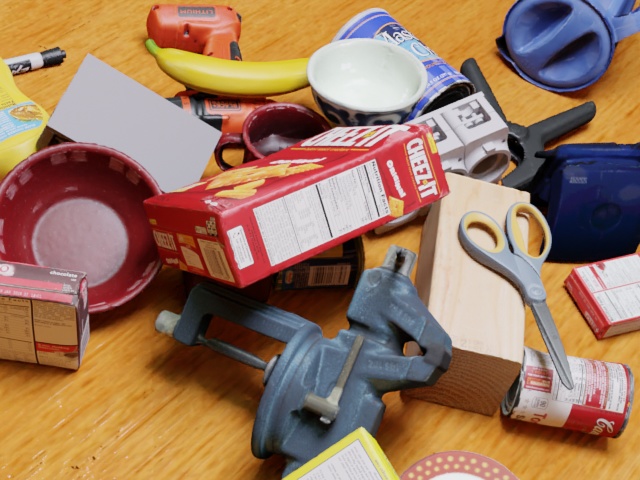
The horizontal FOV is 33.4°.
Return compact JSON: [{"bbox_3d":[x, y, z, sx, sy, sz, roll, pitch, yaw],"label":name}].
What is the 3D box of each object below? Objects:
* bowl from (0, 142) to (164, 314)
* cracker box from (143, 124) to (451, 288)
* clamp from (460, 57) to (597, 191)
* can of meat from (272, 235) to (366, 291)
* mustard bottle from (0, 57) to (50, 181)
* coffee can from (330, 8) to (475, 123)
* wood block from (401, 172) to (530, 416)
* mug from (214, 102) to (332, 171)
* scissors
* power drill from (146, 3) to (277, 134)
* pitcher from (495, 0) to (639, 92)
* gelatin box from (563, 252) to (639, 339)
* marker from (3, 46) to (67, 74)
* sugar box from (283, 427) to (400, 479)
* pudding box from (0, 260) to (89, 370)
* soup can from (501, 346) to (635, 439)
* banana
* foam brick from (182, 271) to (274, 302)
[{"bbox_3d":[-0.219,-0.005,0.975,0.162,0.055,0.162,3,73,-11],"label":"bowl"},{"bbox_3d":[-0.023,-0.037,0.924,0.213,0.072,0.164,-24,16,-25],"label":"cracker box"},{"bbox_3d":[0.205,-0.119,1.193,0.164,0.036,0.209,26,52,11],"label":"clamp"},{"bbox_3d":[-0.007,0.001,1.034,0.084,0.057,0.102,-2,50,-10],"label":"can of meat"},{"bbox_3d":[-0.319,-0.108,1.061,0.096,0.058,0.192,-29,61,-28],"label":"mustard bottle"},{"bbox_3d":[0.085,-0.173,1.171,0.102,0.103,0.140,-29,61,-31],"label":"coffee can"},{"bbox_3d":[0.139,0.048,1.002,0.090,0.091,0.206,14,48,-1],"label":"wood block"},{"bbox_3d":[-0.049,-0.080,1.078,0.117,0.082,0.093,6,49,-7],"label":"mug"},{"bbox_3d":[0.170,0.041,0.942,0.096,0.016,0.201,9,49,-3],"label":"scissors"},{"bbox_3d":[-0.142,-0.177,1.160,0.184,0.057,0.188,-1,53,-17],"label":"power drill"},{"bbox_3d":[0.334,-0.297,1.309,0.149,0.145,0.242,31,48,7],"label":"pitcher"},{"bbox_3d":[0.300,0.056,1.069,0.089,0.030,0.073,-11,55,-21],"label":"gelatin box"},{"bbox_3d":[-0.333,-0.188,1.153,0.120,0.020,0.020,-19,56,-26],"label":"marker"},{"bbox_3d":[-0.014,0.228,0.795,0.176,0.048,0.093,-34,59,4],"label":"sugar box"},{"bbox_3d":[-0.242,0.063,0.894,0.090,0.114,0.039,9,52,-4],"label":"pudding box"},{"bbox_3d":[0.221,0.135,0.958,0.102,0.068,0.068,11,49,-2],"label":"soup can"},{"bbox_3d":[-0.084,-0.178,1.113,0.197,0.037,0.069,7,54,-12],"label":"banana"},{"bbox_3d":[-0.088,0.026,0.999,0.078,0.051,0.053,-5,51,-16],"label":"foam brick"}]
